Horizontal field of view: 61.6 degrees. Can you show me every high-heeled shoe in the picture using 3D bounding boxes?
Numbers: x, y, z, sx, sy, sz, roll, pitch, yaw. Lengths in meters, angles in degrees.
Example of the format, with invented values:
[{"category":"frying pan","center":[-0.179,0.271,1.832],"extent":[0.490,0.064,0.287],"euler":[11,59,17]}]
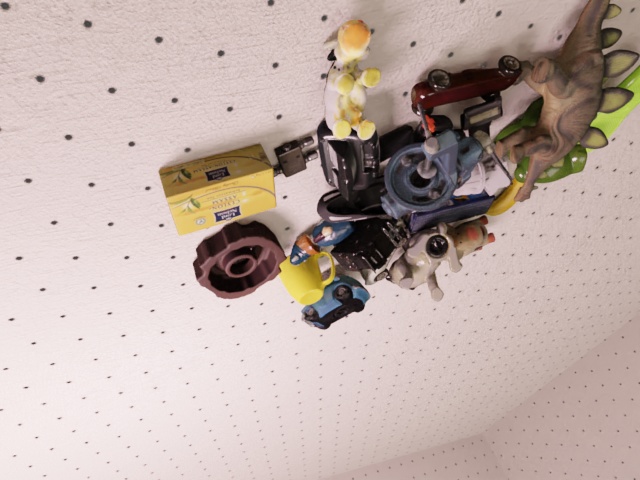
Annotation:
[{"category":"high-heeled shoe","center":[0.118,-0.081,0.984],"extent":[0.249,0.086,0.145],"euler":[-13,-179,8]}]

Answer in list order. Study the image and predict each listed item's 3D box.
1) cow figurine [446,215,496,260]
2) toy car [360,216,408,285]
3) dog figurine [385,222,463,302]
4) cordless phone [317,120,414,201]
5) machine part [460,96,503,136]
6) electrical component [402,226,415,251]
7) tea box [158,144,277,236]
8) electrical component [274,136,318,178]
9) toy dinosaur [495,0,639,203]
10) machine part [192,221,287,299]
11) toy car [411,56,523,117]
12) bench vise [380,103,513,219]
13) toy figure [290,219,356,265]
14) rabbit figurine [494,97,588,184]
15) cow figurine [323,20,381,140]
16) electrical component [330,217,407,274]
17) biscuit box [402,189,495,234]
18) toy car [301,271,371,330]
[{"category":"cow figurine","center":[0.327,-0.003,1.227],"extent":[0.127,0.085,0.195],"euler":[-22,172,-3]},{"category":"toy car","center":[0.132,0.019,1.177],"extent":[0.056,0.074,0.201],"euler":[-8,142,-26]},{"category":"dog figurine","center":[0.217,0.036,1.186],"extent":[0.121,0.191,0.172],"euler":[32,94,-11]},{"category":"cordless phone","center":[0.090,-0.167,0.923],"extent":[0.184,0.089,0.146],"euler":[-31,146,-14]},{"category":"machine part","center":[0.293,-0.212,0.977],"extent":[0.084,0.039,0.138],"euler":[-26,160,8]},{"category":"electrical component","center":[0.230,-0.001,1.240],"extent":[0.078,0.045,0.102],"euler":[-19,145,-13]},{"category":"tea box","center":[-0.161,-0.081,0.862],"extent":[0.170,0.068,0.098],"euler":[-19,144,-12]},{"category":"electrical component","center":[-0.049,-0.137,0.901],"extent":[0.094,0.021,0.063],"euler":[-24,145,-2]},{"category":"toy dinosaur","center":[0.440,-0.271,0.940],"extent":[0.199,0.105,0.470],"euler":[0,122,-14]},{"category":"machine part","center":[-0.154,0.038,1.032],"extent":[0.179,0.056,0.179],"euler":[-18,143,-14]},{"category":"toy car","center":[0.245,-0.262,0.903],"extent":[0.202,0.053,0.089],"euler":[-17,160,-15]},{"category":"bench vise","center":[0.198,-0.124,0.881],"extent":[0.224,0.129,0.240],"euler":[-24,164,3]},{"category":"toy figure","center":[-0.001,-0.002,1.080],"extent":[0.154,0.058,0.064],"euler":[-31,140,16]},{"category":"rabbit figurine","center":[0.435,-0.207,1.076],"extent":[0.159,0.121,0.170],"euler":[-18,127,0]},{"category":"cow figurine","center":[0.040,-0.237,0.783],"extent":[0.068,0.098,0.167],"euler":[-8,123,-16]},{"category":"electrical component","center":[0.088,0.006,1.076],"extent":[0.115,0.134,0.058],"euler":[-50,118,-24]},{"category":"biscuit box","center":[0.276,-0.075,1.161],"extent":[0.203,0.059,0.062],"euler":[-13,144,-18]},{"category":"toy car","center":[0.027,0.128,1.224],"extent":[0.162,0.103,0.109],"euler":[-32,145,12]}]
